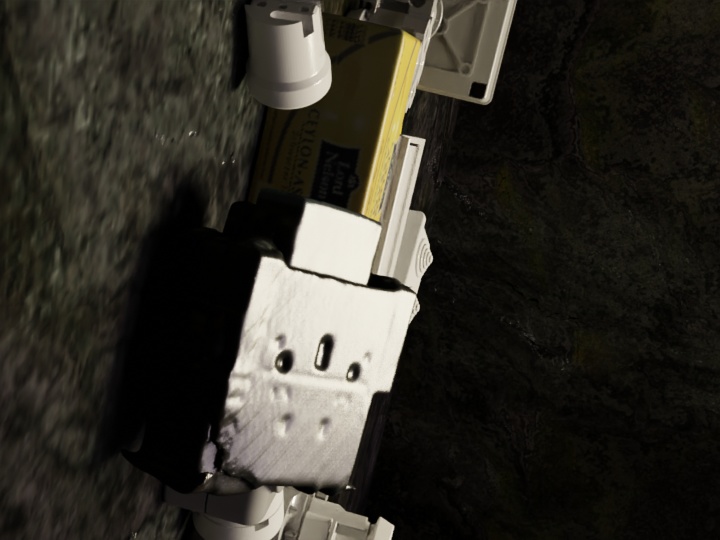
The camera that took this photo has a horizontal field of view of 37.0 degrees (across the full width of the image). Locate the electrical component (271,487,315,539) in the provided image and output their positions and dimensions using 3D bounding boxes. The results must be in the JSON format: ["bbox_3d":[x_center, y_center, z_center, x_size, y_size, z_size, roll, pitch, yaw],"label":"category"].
[{"bbox_3d":[-0.071,0.190,0.755,0.089,0.062,0.150,-68,171,-52],"label":"electrical component"}]

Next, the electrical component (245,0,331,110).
[{"bbox_3d":[-0.034,-0.104,0.499,0.046,0.040,0.040,88,16,-49],"label":"electrical component"}]

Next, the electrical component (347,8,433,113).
[{"bbox_3d":[0.015,-0.152,0.764,0.058,0.057,0.078,96,10,-58],"label":"electrical component"}]

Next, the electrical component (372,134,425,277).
[{"bbox_3d":[-0.011,-0.038,0.726,0.063,0.079,0.121,-141,-119,-64],"label":"electrical component"}]

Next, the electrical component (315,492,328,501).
[{"bbox_3d":[-0.046,0.161,0.958,0.089,0.056,0.050,-69,171,-52],"label":"electrical component"}]

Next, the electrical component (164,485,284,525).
[{"bbox_3d":[-0.064,0.084,0.578,0.053,0.059,0.095,-58,162,-72],"label":"electrical component"}]

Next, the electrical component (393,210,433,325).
[{"bbox_3d":[0.000,0.000,0.802,0.048,0.100,0.099,65,38,-61],"label":"electrical component"}]

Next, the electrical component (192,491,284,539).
[{"bbox_3d":[-0.072,0.130,0.642,0.055,0.055,0.047,-68,167,-53],"label":"electrical component"}]

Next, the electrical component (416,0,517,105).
[{"bbox_3d":[0.070,-0.205,0.914,0.056,0.109,0.108,-36,140,-77],"label":"electrical component"}]

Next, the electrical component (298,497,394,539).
[{"bbox_3d":[-0.011,0.189,0.722,0.078,0.057,0.058,92,13,-65],"label":"electrical component"}]

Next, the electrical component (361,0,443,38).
[{"bbox_3d":[0.032,-0.197,0.820,0.057,0.058,0.078,-51,155,-70],"label":"electrical component"}]
